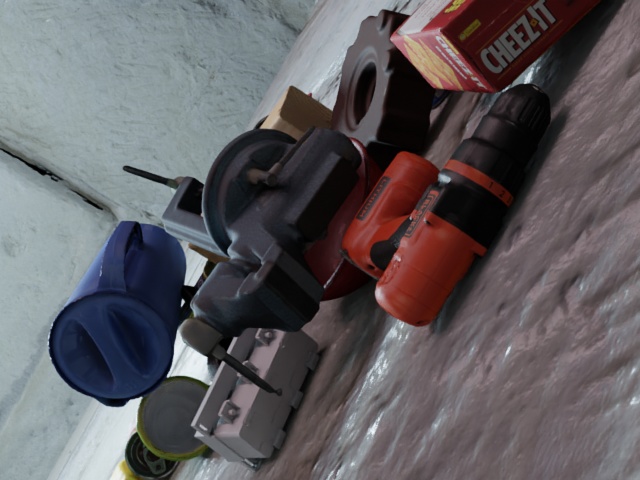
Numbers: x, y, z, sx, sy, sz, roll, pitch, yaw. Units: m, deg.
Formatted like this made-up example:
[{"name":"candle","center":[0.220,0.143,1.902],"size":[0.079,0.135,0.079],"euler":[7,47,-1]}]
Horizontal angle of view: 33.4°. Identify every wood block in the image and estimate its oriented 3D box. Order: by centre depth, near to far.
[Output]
[{"name":"wood block","center":[-0.057,-0.062,1.230],"size":[0.206,0.090,0.090],"euler":[-52,13,30]}]

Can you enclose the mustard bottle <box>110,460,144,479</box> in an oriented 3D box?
[{"name":"mustard bottle","center":[-0.273,0.372,1.332],"size":[0.191,0.058,0.096],"euler":[-60,9,-1]}]

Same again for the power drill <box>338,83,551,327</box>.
[{"name":"power drill","center":[0.086,-0.029,0.787],"size":[0.184,0.057,0.188],"euler":[-56,9,-4]}]

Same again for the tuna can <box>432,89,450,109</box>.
[{"name":"tuna can","center":[0.124,-0.180,1.103],"size":[0.086,0.033,0.086],"euler":[-56,11,16]}]

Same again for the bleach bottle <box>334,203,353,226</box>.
[{"name":"bleach bottle","center":[-0.007,0.001,1.114],"size":[0.251,0.068,0.102],"euler":[-47,28,44]}]

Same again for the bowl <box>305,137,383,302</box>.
[{"name":"bowl","center":[0.023,-0.009,0.966],"size":[0.162,0.055,0.162],"euler":[-48,32,43]}]

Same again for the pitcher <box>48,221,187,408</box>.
[{"name":"pitcher","center":[-0.218,0.061,1.224],"size":[0.149,0.145,0.243],"euler":[-41,17,15]}]

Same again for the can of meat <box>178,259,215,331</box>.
[{"name":"can of meat","center":[-0.111,0.085,1.269],"size":[0.084,0.102,0.057],"euler":[-57,10,23]}]

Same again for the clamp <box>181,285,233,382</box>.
[{"name":"clamp","center":[-0.090,0.079,1.120],"size":[0.165,0.036,0.210],"euler":[-55,38,35]}]

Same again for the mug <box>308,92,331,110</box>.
[{"name":"mug","center":[0.000,-0.142,1.440],"size":[0.093,0.081,0.117],"euler":[-62,10,-16]}]

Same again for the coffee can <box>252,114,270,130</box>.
[{"name":"coffee can","center":[-0.049,-0.081,1.361],"size":[0.140,0.103,0.102],"euler":[112,-178,-57]}]

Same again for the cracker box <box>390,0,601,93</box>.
[{"name":"cracker box","center":[0.151,-0.193,0.835],"size":[0.164,0.072,0.214],"euler":[-44,11,2]}]

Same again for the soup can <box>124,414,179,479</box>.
[{"name":"soup can","center":[-0.211,0.255,1.345],"size":[0.068,0.068,0.102],"euler":[-59,10,0]}]
